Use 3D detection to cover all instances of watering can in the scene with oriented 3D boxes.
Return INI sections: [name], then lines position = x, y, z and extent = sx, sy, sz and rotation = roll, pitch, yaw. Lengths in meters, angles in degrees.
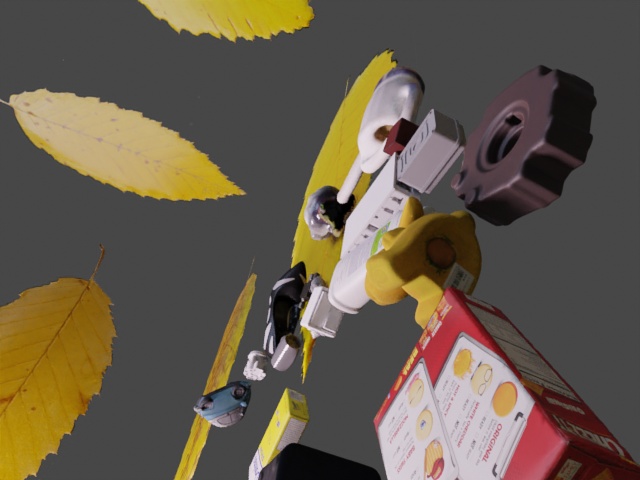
[watering can]
position = 0.128, -0.229, 1.114
extent = 0.341, 0.103, 0.229
rotation = -47, 20, 58

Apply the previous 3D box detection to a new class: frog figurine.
[frog figurine]
position = 0.004, -0.066, 1.314
extent = 0.159, 0.122, 0.138
rotation = -9, 75, 63
